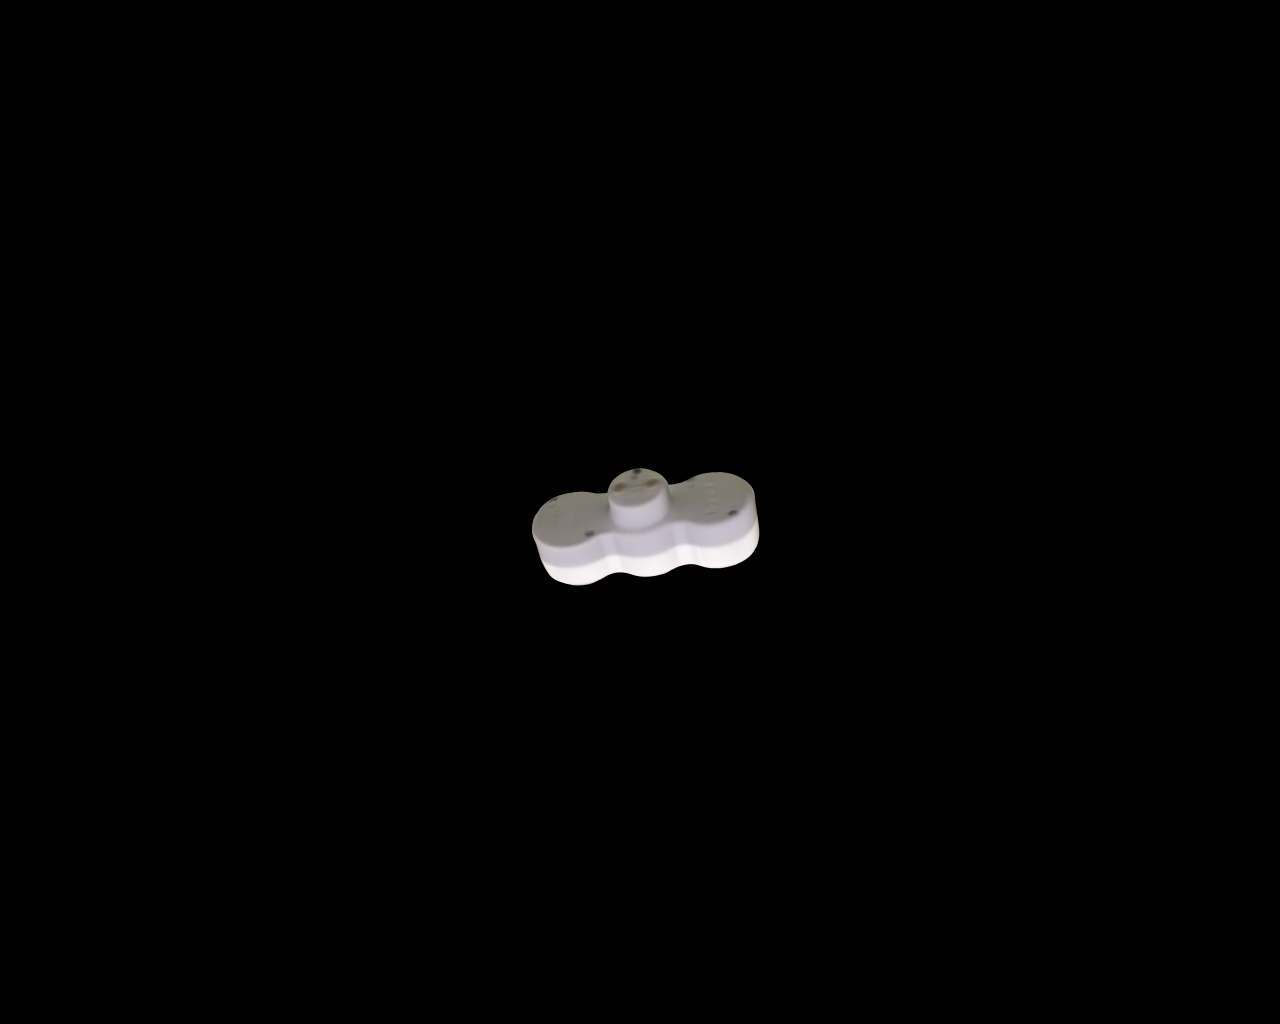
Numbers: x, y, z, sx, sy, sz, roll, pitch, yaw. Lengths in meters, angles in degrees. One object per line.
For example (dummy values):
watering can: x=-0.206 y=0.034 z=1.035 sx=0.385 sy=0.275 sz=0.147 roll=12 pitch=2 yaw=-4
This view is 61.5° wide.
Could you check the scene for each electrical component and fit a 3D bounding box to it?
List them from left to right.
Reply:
electrical component: x=0.001 y=-0.003 z=0.650 sx=0.138 sy=0.073 sz=0.052 roll=-7 pitch=40 yaw=6
